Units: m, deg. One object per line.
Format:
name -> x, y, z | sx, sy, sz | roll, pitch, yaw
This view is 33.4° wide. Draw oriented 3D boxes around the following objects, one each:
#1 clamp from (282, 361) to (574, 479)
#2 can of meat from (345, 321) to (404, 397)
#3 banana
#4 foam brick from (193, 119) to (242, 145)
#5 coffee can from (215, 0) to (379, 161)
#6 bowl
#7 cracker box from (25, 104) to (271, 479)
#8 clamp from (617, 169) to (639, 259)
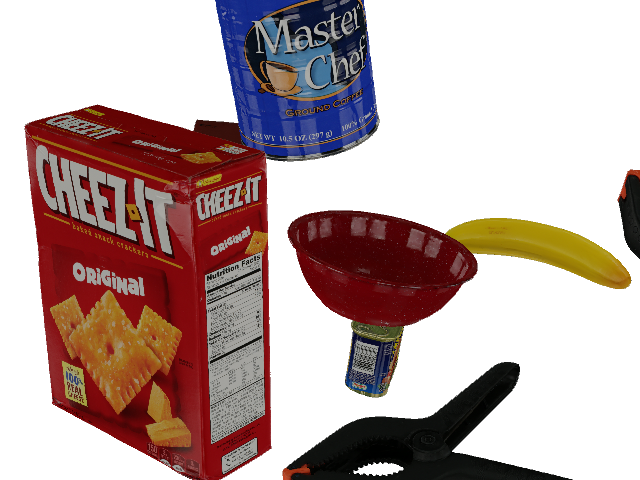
clamp -> 0.076, 0.145, 0.740 | 0.210, 0.036, 0.164 | -6, 28, -5
can of meat -> 0.066, 0.125, 1.263 | 0.057, 0.084, 0.102 | 13, 26, 10
banana -> 0.205, 0.010, 1.038 | 0.198, 0.037, 0.069 | 8, 47, 22
foam brick -> -0.095, -0.089, 1.109 | 0.078, 0.051, 0.053 | 5, 31, -2
coffee can -> -0.017, -0.140, 0.741 | 0.103, 0.140, 0.103 | -7, 31, 4
bowl -> 0.048, 0.028, 0.897 | 0.162, 0.055, 0.162 | 9, 20, -3
cracker box -> -0.115, 0.033, 0.705 | 0.164, 0.214, 0.071 | 18, 29, 37
clamp -> 0.267, 0.012, 0.702 | 0.120, 0.039, 0.171 | -4, 45, -24
